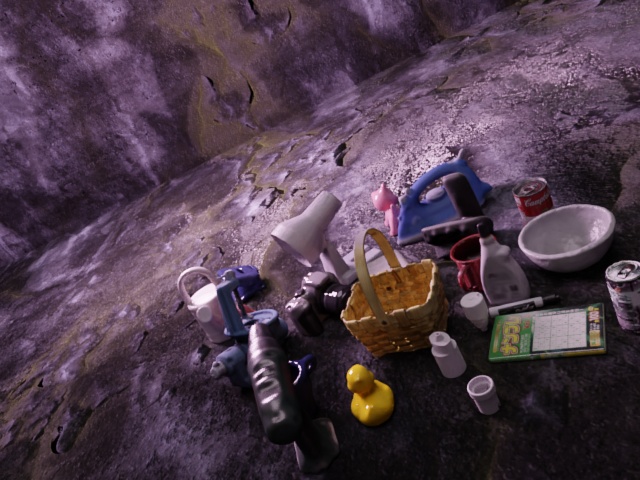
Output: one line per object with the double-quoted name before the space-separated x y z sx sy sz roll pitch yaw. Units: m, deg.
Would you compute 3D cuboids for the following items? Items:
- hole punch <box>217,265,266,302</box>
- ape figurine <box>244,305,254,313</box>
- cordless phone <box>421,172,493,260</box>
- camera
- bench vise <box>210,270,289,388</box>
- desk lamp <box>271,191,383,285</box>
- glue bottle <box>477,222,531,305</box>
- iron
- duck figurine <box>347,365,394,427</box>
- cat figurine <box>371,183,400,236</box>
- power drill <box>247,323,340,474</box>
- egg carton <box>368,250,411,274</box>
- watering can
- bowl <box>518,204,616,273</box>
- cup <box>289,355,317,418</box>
"hole punch" -0.214 0.103 1.555 0.101 0.091 0.108 -35 25 -13
"ape figurine" -0.169 0.189 1.342 0.076 0.092 0.077 -25 25 9
"cordless phone" 0.280 -0.059 1.232 0.147 0.185 0.094 -14 28 29
"camera" 0.012 0.131 1.251 0.143 0.101 0.136 -43 28 -28
"bench vise" -0.161 0.184 1.188 0.121 0.220 0.207 -18 27 23
"desk lamp" 0.012 0.005 1.358 0.203 0.214 0.117 -37 26 -18
"glue bottle" 0.314 0.040 1.020 0.078 0.173 0.037 -10 31 35
"iron" 0.274 -0.105 1.380 0.258 0.142 0.118 -31 25 -5
"duck figurine" 0.077 0.254 0.965 0.077 0.086 0.104 -28 25 2
"cat figurine" 0.178 -0.088 1.478 0.067 0.118 0.127 -28 25 2
"power drill" -0.051 0.265 0.929 0.075 0.209 0.229 -29 25 1
"egg carton" 0.154 0.084 1.230 0.107 0.069 0.150 -29 24 -1
"watering can" -0.269 0.152 1.396 0.101 0.194 0.172 -37 26 -18
"bowl" 0.457 0.009 1.049 0.167 0.075 0.167 -23 25 12
"cup" -0.038 0.273 1.038 0.118 0.095 0.091 -40 27 -24
